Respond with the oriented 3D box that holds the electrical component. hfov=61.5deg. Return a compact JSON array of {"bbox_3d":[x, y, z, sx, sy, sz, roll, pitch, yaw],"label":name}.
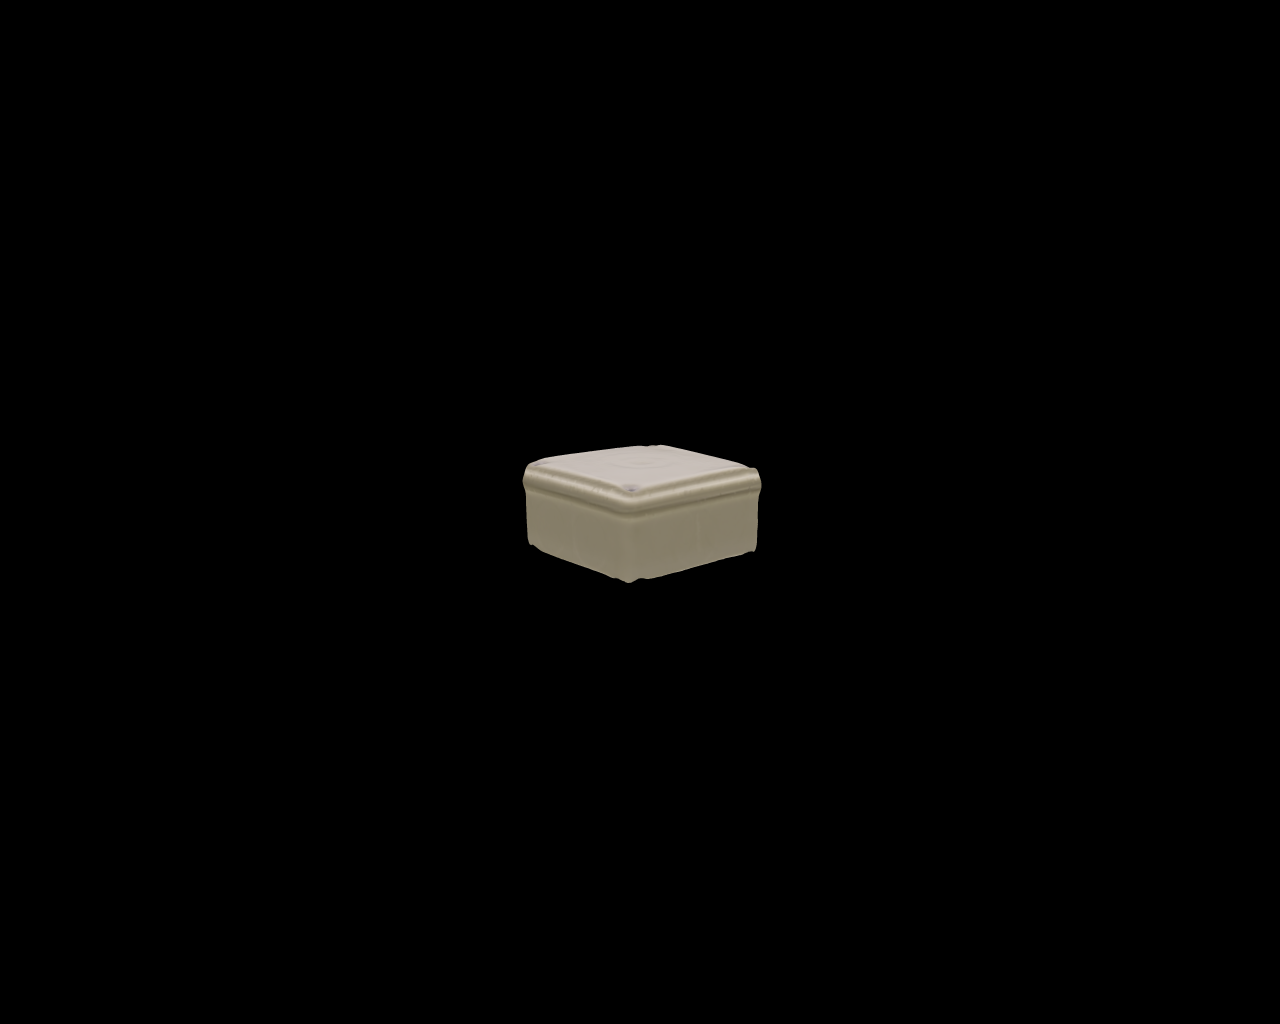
[{"bbox_3d":[0.001,-0.003,0.650,0.109,0.056,0.109,-11,18,-37],"label":"electrical component"}]
